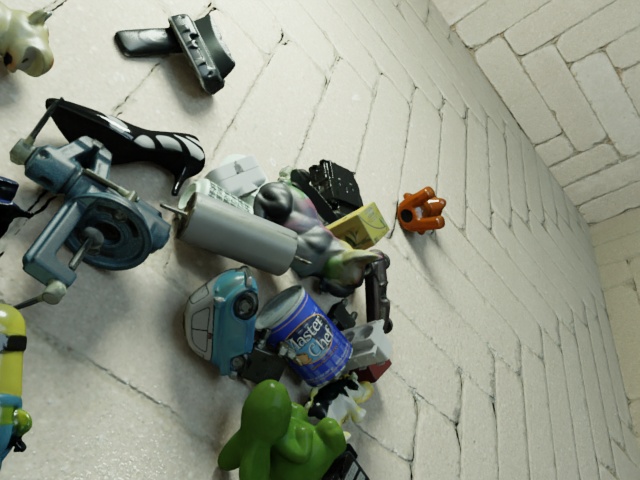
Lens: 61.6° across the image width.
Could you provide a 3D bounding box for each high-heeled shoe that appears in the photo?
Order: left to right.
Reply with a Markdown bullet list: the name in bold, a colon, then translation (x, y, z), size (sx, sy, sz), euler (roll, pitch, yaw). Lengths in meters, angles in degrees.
- **high-heeled shoe**: translation (-0.278, -0.167, 0.818), size (0.248, 0.086, 0.145), euler (39, 38, -36)

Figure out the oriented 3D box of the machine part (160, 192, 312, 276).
- **machine part**: translation (-0.122, -0.007, 0.805), size (0.243, 0.079, 0.079), euler (21, 50, -23)

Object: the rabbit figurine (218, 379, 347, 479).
- **rabbit figurine**: translation (-0.069, 0.272, 0.756), size (0.159, 0.121, 0.170), euler (-41, 126, -25)

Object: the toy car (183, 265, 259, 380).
- **toy car**: translation (-0.146, 0.115, 0.777), size (0.103, 0.109, 0.161), euler (6, 100, -13)

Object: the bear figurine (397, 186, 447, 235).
- **bear figurine**: translation (0.297, -0.084, 1.450), size (0.196, 0.132, 0.120), euler (-17, 89, -49)

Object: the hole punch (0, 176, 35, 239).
- **hole punch**: translation (-0.394, -0.045, 0.567), size (0.142, 0.116, 0.092), euler (16, 48, -47)

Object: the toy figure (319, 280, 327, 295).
- **toy figure**: translation (0.044, 0.061, 1.086), size (0.154, 0.058, 0.064), euler (-49, 128, -55)

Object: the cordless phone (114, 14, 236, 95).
- **cordless phone**: translation (-0.259, -0.327, 0.962), size (0.184, 0.089, 0.146), euler (-27, 91, -44)

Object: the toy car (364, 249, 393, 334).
- **toy car**: translation (0.120, 0.119, 1.110), size (0.089, 0.053, 0.202), euler (-9, 96, -62)

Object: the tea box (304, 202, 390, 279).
- **tea box**: translation (0.036, 0.001, 1.018), size (0.068, 0.170, 0.098), euler (59, 29, -4)

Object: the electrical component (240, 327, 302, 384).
- **electrical component**: translation (-0.078, 0.195, 0.824), size (0.078, 0.045, 0.102), euler (33, 88, -19)

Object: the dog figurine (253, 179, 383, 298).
- **dog figurine**: translation (-0.002, -0.003, 0.916), size (0.108, 0.219, 0.191), euler (29, 67, -78)

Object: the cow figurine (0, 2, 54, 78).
- **cow figurine**: translation (-0.439, -0.284, 0.690), size (0.194, 0.085, 0.127), euler (37, 49, -30)

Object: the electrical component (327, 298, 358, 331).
- **electrical component**: translation (0.044, 0.159, 1.059), size (0.063, 0.021, 0.094), euler (54, 35, -13)

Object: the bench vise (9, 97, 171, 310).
- **bench vise**: translation (-0.298, -0.025, 0.660), size (0.223, 0.129, 0.241), euler (48, 28, -28)

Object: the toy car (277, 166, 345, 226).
- **toy car**: translation (-0.015, -0.067, 1.102), size (0.201, 0.056, 0.073), euler (49, 35, -16)

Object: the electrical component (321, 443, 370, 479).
- **electrical component**: translation (0.046, 0.389, 0.890), size (0.074, 0.048, 0.119), euler (59, 37, -7)

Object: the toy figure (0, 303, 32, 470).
- **toy figure**: translation (-0.332, 0.151, 0.531), size (0.082, 0.089, 0.180), euler (24, 47, -48)

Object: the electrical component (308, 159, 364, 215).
- **electrical component**: translation (0.039, -0.102, 1.193), size (0.115, 0.058, 0.134), euler (13, 57, -45)

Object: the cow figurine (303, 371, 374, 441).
- **cow figurine**: translation (0.028, 0.277, 0.928), size (0.098, 0.068, 0.167), euler (55, 34, -1)
